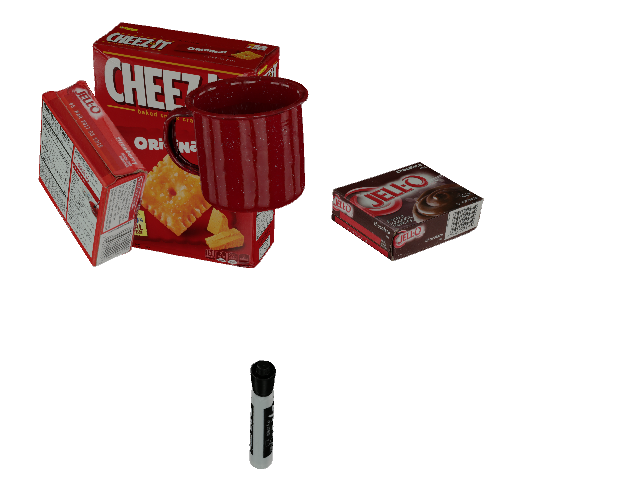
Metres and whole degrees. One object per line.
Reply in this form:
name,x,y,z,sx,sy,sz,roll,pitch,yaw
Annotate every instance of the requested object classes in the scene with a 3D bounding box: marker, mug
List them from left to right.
mug,-0.065,-0.073,0.818,0.117,0.081,0.093,4,27,13
marker,-0.045,0.134,0.821,0.020,0.121,0.020,2,44,-2

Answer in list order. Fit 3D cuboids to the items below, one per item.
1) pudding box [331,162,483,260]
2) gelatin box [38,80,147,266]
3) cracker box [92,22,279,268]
pudding box,0.080,-0.029,0.994,0.113,0.039,0.090,-17,38,-35
gelatin box,-0.137,-0.039,0.634,0.030,0.073,0.089,-25,-22,-30
cracker box,-0.129,-0.088,1.028,0.164,0.214,0.072,11,32,13
